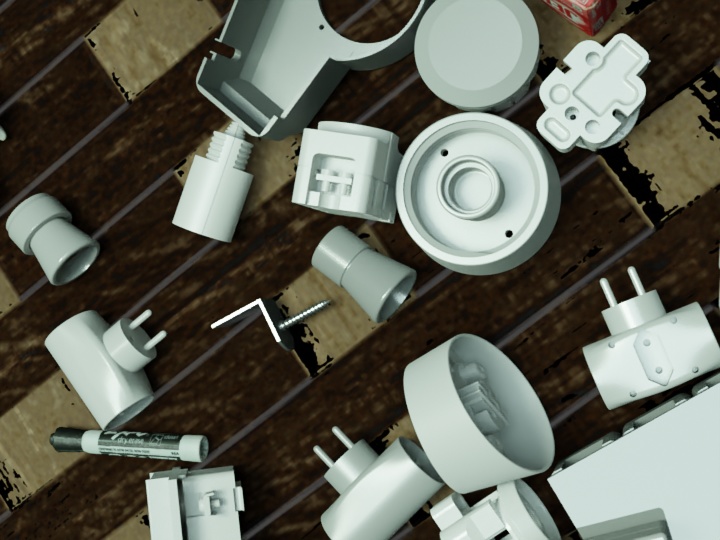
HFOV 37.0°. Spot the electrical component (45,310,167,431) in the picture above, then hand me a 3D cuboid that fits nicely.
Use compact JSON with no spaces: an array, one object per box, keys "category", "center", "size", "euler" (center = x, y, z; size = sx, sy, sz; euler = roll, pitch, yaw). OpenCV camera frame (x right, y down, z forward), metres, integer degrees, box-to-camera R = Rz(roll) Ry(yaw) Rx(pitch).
[{"category":"electrical component","center":[-0.173,0.061,0.771],"size":[0.079,0.044,0.077],"euler":[-39,80,10]}]

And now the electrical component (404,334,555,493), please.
[{"category":"electrical component","center":[0.073,0.091,0.682],"size":[0.064,0.099,0.099],"euler":[-26,82,18]}]

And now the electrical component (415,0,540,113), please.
[{"category":"electrical component","center":[0.079,-0.143,0.710],"size":[0.080,0.051,0.080],"euler":[0,88,14]}]

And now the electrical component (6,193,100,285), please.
[{"category":"electrical component","center":[-0.225,-0.023,0.787],"size":[0.055,0.045,0.045],"euler":[45,99,12]}]

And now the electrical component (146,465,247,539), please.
[{"category":"electrical component","center":[-0.108,0.199,0.739],"size":[0.063,0.079,0.121],"euler":[-6,86,-8]}]

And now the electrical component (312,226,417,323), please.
[{"category":"electrical component","center":[0.000,0.000,0.731],"size":[0.065,0.044,0.044],"euler":[37,97,17]}]

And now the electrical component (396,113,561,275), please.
[{"category":"electrical component","center":[0.075,-0.051,0.703],"size":[0.108,0.060,0.108],"euler":[0,88,14]}]

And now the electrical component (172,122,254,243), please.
[{"category":"electrical component","center":[-0.098,-0.064,0.756],"size":[0.043,0.043,0.081],"euler":[20,93,14]}]

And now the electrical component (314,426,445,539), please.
[{"category":"electrical component","center":[0.003,0.141,0.723],"size":[0.079,0.044,0.077],"euler":[45,99,11]}]

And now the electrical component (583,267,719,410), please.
[{"category":"electrical component","center":[0.179,0.038,0.683],"size":[0.077,0.043,0.079],"euler":[-24,82,12]}]

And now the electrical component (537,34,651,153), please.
[{"category":"electrical component","center":[0.150,-0.109,0.688],"size":[0.058,0.057,0.078],"euler":[44,99,12]}]

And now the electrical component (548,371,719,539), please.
[{"category":"electrical component","center":[0.205,0.126,0.663],"size":[0.150,0.062,0.089],"euler":[-32,81,11]}]

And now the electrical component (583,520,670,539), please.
[{"category":"electrical component","center":[0.138,0.181,0.606],"size":[0.083,0.076,0.047],"euler":[-18,84,13]}]

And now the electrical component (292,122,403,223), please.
[{"category":"electrical component","center":[-0.005,-0.065,0.709],"size":[0.050,0.089,0.055],"euler":[10,91,14]}]

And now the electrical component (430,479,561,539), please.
[{"category":"electrical component","center":[0.092,0.171,0.693],"size":[0.057,0.058,0.078],"euler":[-37,80,13]}]
